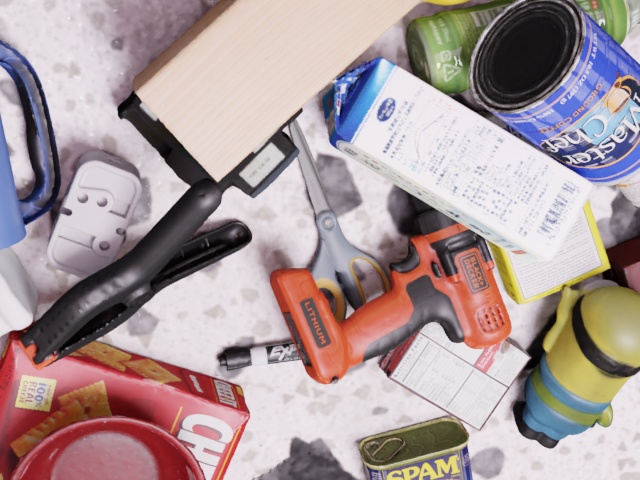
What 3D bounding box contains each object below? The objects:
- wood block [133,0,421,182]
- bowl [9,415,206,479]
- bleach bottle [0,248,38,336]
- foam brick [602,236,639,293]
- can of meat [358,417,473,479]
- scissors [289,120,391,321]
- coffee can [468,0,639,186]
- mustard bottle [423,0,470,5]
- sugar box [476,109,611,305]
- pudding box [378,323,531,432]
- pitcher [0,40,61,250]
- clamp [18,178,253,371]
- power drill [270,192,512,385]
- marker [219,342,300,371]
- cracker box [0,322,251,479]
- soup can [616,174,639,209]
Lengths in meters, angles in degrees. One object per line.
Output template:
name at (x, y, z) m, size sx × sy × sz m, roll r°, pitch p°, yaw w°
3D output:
wood block at (-0.033, -0.151, 0.795) m, size 0.206 × 0.090 × 0.090 m, roll -42°, pitch 108°, yaw 2°
bowl at (-0.174, 0.207, 0.868) m, size 0.162 × 0.055 × 0.162 m, roll -3°, pitch 106°, yaw -12°
bleach bottle at (-0.351, 0.093, 0.853) m, size 0.251 × 0.102 × 0.068 m, roll -31°, pitch 106°, yaw -3°
foam brick at (0.300, 0.044, 0.994) m, size 0.051 × 0.053 × 0.078 m, roll -19°, pitch 107°, yaw -5°
can of meat at (0.094, 0.224, 1.001) m, size 0.102 × 0.057 × 0.084 m, roll -13°, pitch 110°, yaw -7°
scissors at (-0.006, 0.001, 0.939) m, size 0.096 × 0.016 × 0.201 m, roll -36°, pitch 107°, yaw -6°
coffee can at (0.199, -0.116, 0.839) m, size 0.140 × 0.103 × 0.103 m, roll 28°, pitch 99°, yaw -40°
mustard bottle at (0.092, -0.239, 0.873) m, size 0.191 × 0.058 × 0.096 m, roll -11°, pitch 101°, yaw -8°
sugar box at (0.187, -0.039, 0.954) m, size 0.093 × 0.048 × 0.176 m, roll -23°, pitch 105°, yaw -4°
pudding box at (0.125, 0.111, 0.985) m, size 0.113 × 0.039 × 0.090 m, roll 32°, pitch 96°, yaw -15°
pitcher at (-0.296, -0.108, 0.806) m, size 0.145 × 0.149 × 0.243 m, roll -3°, pitch 103°, yaw 8°
clamp at (-0.146, 0.028, 0.841) m, size 0.210 × 0.164 × 0.036 m, roll -34°, pitch 77°, yaw -9°
power drill at (0.056, 0.029, 0.913) m, size 0.187 × 0.057 × 0.184 m, roll -21°, pitch 87°, yaw -11°
marker at (-0.031, 0.101, 0.962) m, size 0.121 × 0.020 × 0.020 m, roll -7°, pitch 106°, yaw -9°
cracker box at (-0.190, 0.180, 0.925) m, size 0.213 × 0.072 × 0.164 m, roll 20°, pitch 100°, yaw -16°
soup can at (0.276, -0.085, 0.946) m, size 0.068 × 0.068 × 0.102 m, roll -44°, pitch 109°, yaw 3°
